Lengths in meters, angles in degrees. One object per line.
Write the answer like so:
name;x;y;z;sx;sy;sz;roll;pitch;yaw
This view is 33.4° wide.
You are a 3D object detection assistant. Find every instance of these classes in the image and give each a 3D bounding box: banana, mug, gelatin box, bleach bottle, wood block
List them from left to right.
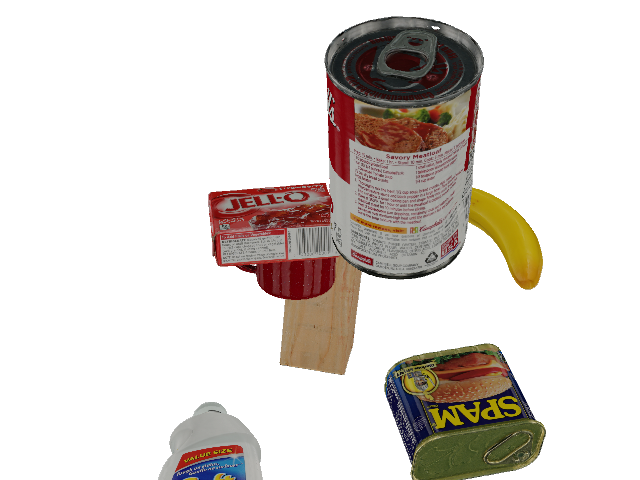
bleach bottle;-0.094;0.210;0.829;0.102;0.068;0.251;-3;27;-4
gelatin box;-0.034;-0.013;0.759;0.089;0.030;0.073;-4;26;-6
mug;-0.037;0.008;1.083;0.117;0.081;0.093;-1;27;-4
wood block;0.004;0.058;1.395;0.090;0.206;0.090;8;23;6
banana;0.171;-0.011;1.078;0.069;0.037;0.198;-34;39;-14

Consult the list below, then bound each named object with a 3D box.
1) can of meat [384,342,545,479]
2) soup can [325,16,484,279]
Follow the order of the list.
can of meat;0.106;0.130;0.809;0.102;0.057;0.084;-7;42;-12
soup can;0.037;-0.041;0.488;0.068;0.102;0.068;-1;42;1
